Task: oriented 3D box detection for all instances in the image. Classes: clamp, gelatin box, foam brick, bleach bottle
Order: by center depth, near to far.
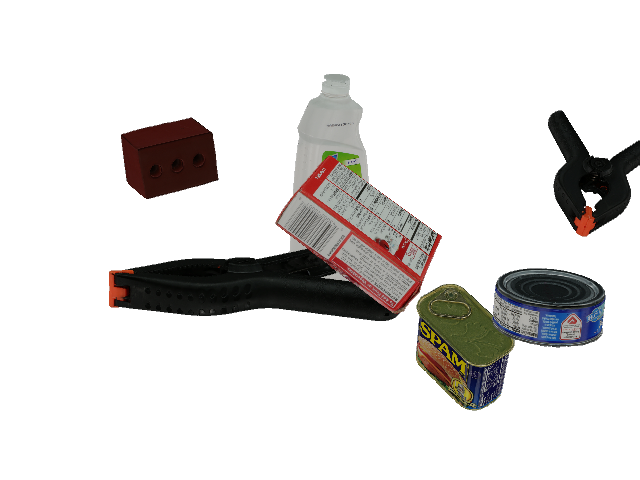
[{"bbox_3d":[0.024,-0.005,0.628,0.089,0.030,0.073,37,25,-1],"label":"gelatin box"},{"bbox_3d":[-0.051,0.035,0.804,0.209,0.036,0.165,-3,12,-21],"label":"clamp"},{"bbox_3d":[-0.147,-0.080,1.034,0.078,0.053,0.051,-17,31,-22],"label":"foam brick"},{"bbox_3d":[0.283,-0.077,1.134,0.120,0.039,0.171,18,46,20],"label":"clamp"},{"bbox_3d":[0.017,-0.069,1.242,0.102,0.251,0.068,-13,30,-32],"label":"bleach bottle"}]

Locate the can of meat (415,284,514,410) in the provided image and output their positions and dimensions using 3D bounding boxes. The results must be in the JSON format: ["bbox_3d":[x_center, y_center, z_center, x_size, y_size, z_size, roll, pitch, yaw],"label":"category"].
[{"bbox_3d":[0.139,0.108,1.057,0.057,0.084,0.102,-28,53,-23],"label":"can of meat"}]

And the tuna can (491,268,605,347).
[{"bbox_3d":[0.178,0.051,0.834,0.086,0.034,0.086,1,18,-1],"label":"tuna can"}]
